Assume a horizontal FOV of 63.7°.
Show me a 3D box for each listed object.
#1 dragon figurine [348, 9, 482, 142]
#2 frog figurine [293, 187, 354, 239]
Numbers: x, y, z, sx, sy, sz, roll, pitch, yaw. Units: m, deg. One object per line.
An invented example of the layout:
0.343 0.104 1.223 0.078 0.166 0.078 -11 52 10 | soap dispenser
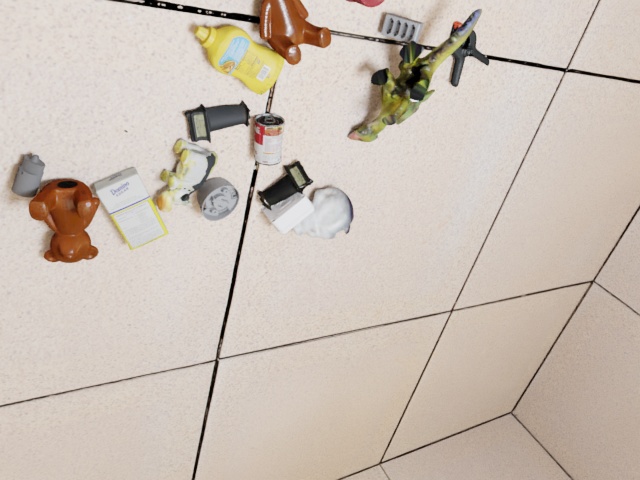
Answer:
0.233 -0.377 1.270 0.408 0.123 0.243 -38 173 11 | dragon figurine
0.004 -0.069 1.368 0.160 0.123 0.137 -8 94 -19 | frog figurine
